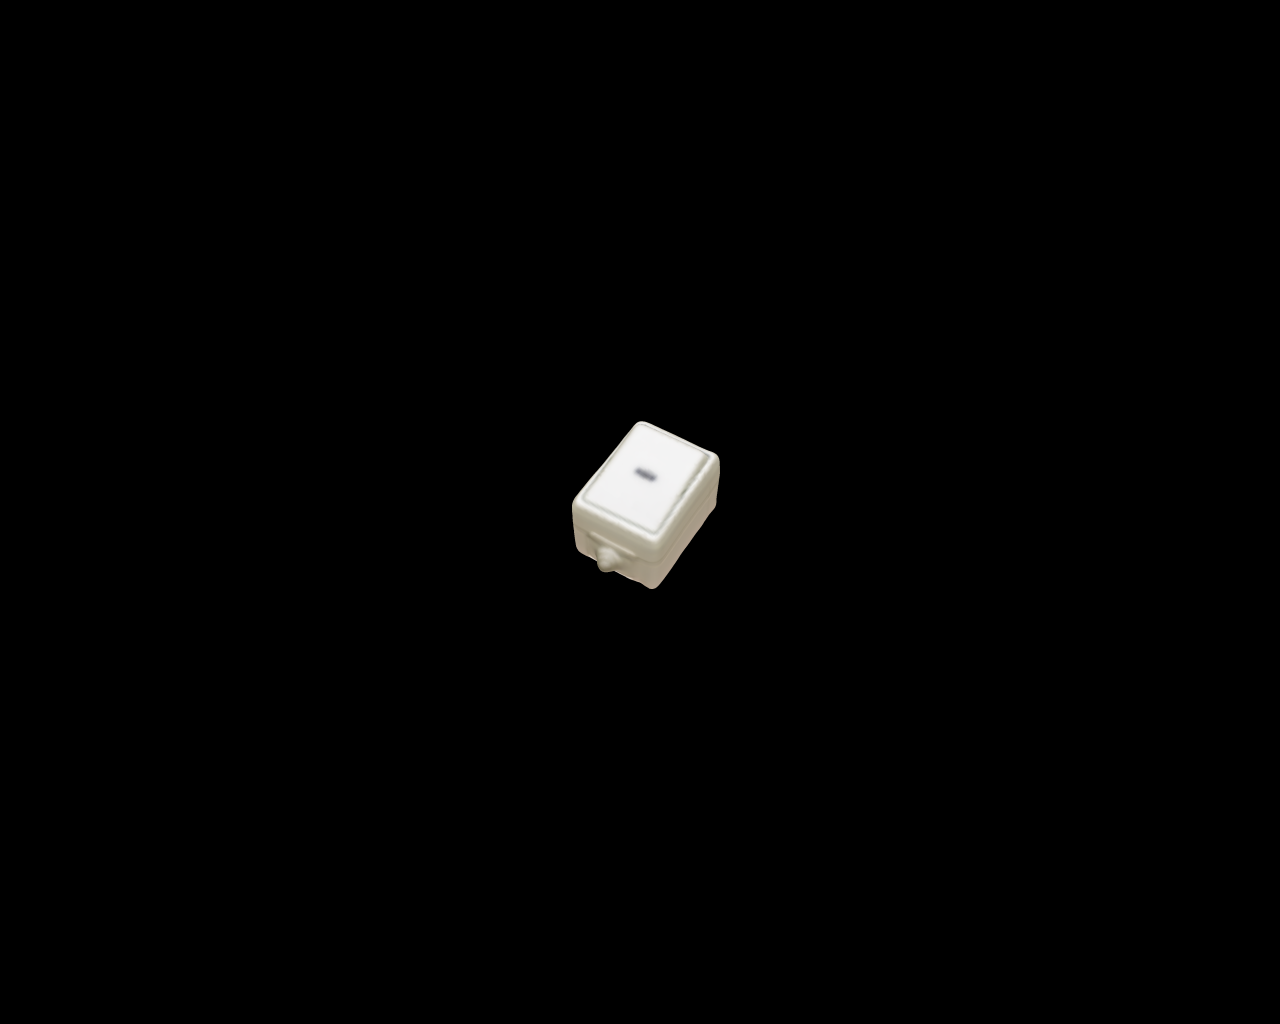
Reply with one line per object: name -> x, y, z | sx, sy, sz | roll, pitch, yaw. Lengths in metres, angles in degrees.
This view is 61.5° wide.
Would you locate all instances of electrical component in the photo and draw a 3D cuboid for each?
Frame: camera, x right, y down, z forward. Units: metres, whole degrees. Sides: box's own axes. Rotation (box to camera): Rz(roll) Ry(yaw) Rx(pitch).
electrical component -> 0.001, -0.003, 0.650 | 0.062, 0.096, 0.061 | 27, -32, 18
